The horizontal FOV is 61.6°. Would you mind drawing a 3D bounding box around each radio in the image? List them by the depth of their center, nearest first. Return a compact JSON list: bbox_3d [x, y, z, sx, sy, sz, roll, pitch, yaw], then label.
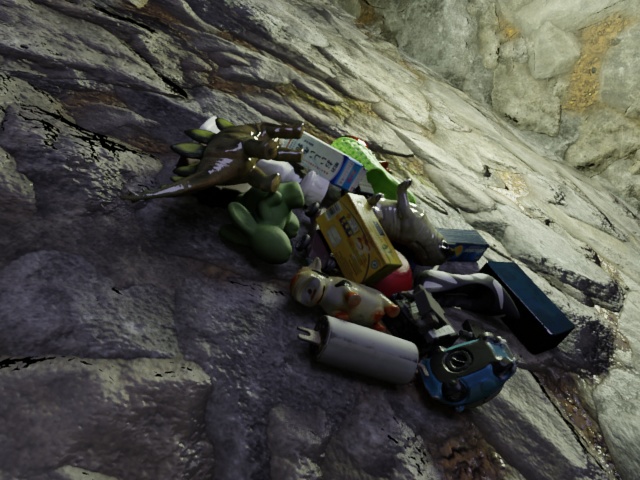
[{"bbox_3d":[0.478,0.152,1.269,0.131,0.073,0.230,0,44,-40],"label":"radio"}]

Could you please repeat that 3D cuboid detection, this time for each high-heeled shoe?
[{"bbox_3d":[0.321,0.132,1.164,0.249,0.086,0.145,29,35,7],"label":"high-heeled shoe"}]

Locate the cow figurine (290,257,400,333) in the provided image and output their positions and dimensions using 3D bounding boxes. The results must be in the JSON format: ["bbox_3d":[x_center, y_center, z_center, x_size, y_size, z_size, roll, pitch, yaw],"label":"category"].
[{"bbox_3d":[0.032,0.097,0.959,0.195,0.085,0.127,19,14,-33],"label":"cow figurine"}]

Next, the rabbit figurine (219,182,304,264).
[{"bbox_3d":[-0.102,-0.031,1.007,0.159,0.121,0.170,11,39,-19],"label":"rabbit figurine"}]

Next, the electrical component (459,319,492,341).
[{"bbox_3d":[0.329,0.194,1.132,0.094,0.021,0.063,16,34,-20],"label":"electrical component"}]

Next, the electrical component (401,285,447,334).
[{"bbox_3d":[0.191,0.127,0.990,0.078,0.045,0.102,42,22,-40],"label":"electrical component"}]

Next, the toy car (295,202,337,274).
[{"bbox_3d":[-0.002,-0.003,1.111,0.089,0.053,0.202,43,29,-19],"label":"toy car"}]

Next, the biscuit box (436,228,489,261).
[{"bbox_3d":[0.339,0.013,1.360,0.202,0.059,0.063,2,40,-36],"label":"biscuit box"}]

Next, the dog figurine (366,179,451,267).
[{"bbox_3d":[0.166,-0.012,1.136,0.190,0.172,0.121,66,19,2],"label":"dog figurine"}]

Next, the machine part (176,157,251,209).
[{"bbox_3d":[-0.211,-0.134,1.122,0.179,0.056,0.179,22,33,-15],"label":"machine part"}]

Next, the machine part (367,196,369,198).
[{"bbox_3d":[0.161,-0.080,1.289,0.084,0.039,0.139,28,17,32],"label":"machine part"}]

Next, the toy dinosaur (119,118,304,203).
[{"bbox_3d":[-0.165,-0.153,1.004,0.199,0.104,0.471,10,26,18],"label":"toy dinosaur"}]

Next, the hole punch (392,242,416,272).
[{"bbox_3d":[0.201,-0.003,1.247,0.142,0.092,0.116,31,28,8],"label":"hole punch"}]

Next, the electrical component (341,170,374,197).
[{"bbox_3d":[0.090,-0.112,1.317,0.047,0.075,0.119,8,65,-37],"label":"electrical component"}]

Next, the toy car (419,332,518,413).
[{"bbox_3d":[0.261,0.237,0.935,0.109,0.162,0.102,-107,173,-57],"label":"toy car"}]

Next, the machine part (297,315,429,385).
[{"bbox_3d":[0.073,0.183,0.888,0.243,0.079,0.079,19,33,-17],"label":"machine part"}]

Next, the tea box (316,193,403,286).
[{"bbox_3d":[0.075,0.003,1.059,0.068,0.098,0.170,5,54,-54],"label":"tea box"}]

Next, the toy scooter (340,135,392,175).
[{"bbox_3d":[0.131,-0.222,1.507,0.135,0.075,0.184,2,44,-38],"label":"toy scooter"}]

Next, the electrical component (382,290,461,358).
[{"bbox_3d":[0.190,0.156,1.040,0.115,0.058,0.134,0,42,-42],"label":"electrical component"}]
